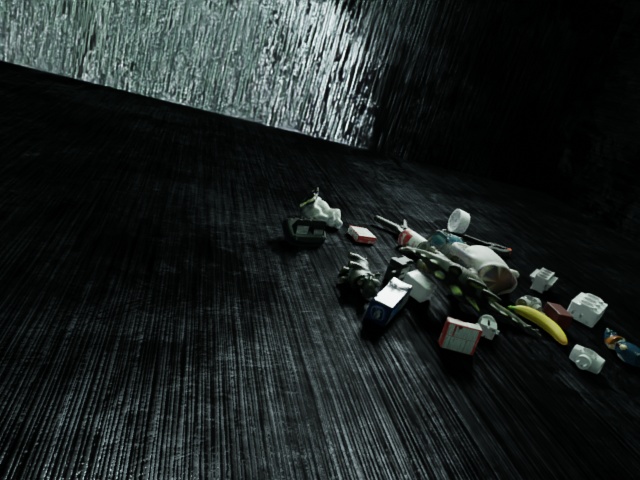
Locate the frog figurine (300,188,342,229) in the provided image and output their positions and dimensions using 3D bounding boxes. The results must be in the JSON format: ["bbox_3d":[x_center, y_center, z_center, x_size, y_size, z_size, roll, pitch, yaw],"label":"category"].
[{"bbox_3d":[0.006,-0.095,1.897,0.158,0.122,0.139,50,3,-15],"label":"frog figurine"}]

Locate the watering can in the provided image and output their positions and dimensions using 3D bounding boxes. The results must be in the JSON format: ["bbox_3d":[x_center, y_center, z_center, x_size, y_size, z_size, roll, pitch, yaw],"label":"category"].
[{"bbox_3d":[0.612,0.106,1.799,0.346,0.102,0.229,23,21,-20],"label":"watering can"}]
